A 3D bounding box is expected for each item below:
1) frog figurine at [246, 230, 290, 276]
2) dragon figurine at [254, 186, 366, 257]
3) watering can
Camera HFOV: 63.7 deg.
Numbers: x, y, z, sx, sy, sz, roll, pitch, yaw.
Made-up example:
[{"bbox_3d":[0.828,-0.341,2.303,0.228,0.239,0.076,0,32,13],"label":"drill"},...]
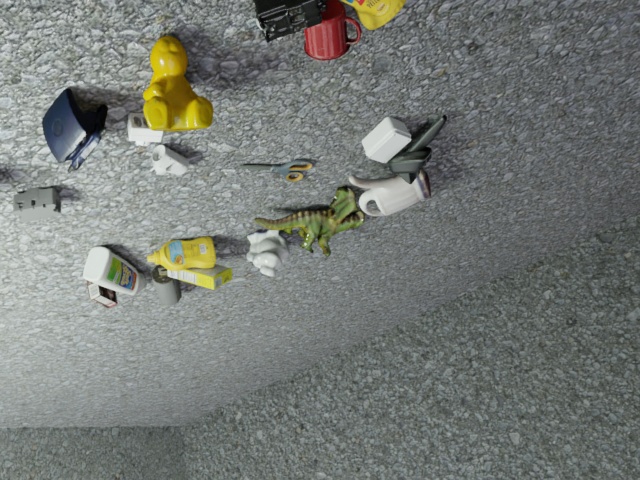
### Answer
[{"bbox_3d":[-0.159,0.048,1.617,0.138,0.162,0.120,-4,150,-25],"label":"frog figurine"},{"bbox_3d":[0.005,-0.080,1.592,0.240,0.124,0.407,-49,145,16],"label":"dragon figurine"},{"bbox_3d":[0.215,-0.153,1.532,0.223,0.106,0.343,-25,159,10],"label":"watering can"}]
